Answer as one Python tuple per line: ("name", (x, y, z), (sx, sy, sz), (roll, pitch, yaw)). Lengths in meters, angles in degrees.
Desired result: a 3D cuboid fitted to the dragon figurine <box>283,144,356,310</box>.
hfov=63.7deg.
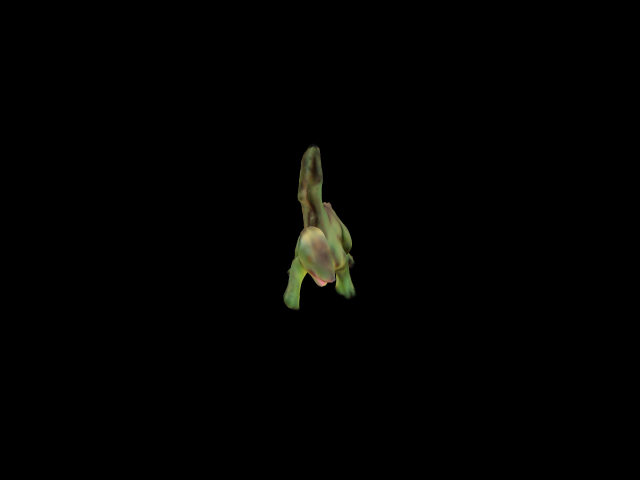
("dragon figurine", (0.003, -0.043, 0.850), (0.122, 0.237, 0.420), (0, 33, 0))
